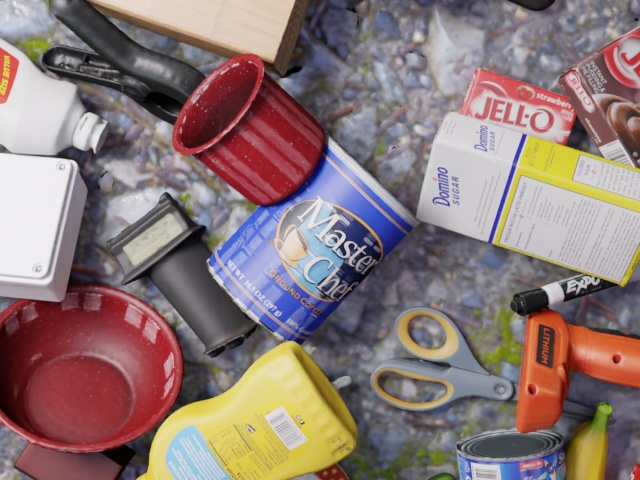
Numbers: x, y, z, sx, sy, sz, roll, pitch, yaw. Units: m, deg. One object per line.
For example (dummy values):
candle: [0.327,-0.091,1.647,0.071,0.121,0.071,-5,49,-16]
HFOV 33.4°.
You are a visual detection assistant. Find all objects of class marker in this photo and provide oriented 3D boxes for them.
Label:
marker: [0.204,0.038,0.848,0.121,0.020,0.020,-15,92,-21]

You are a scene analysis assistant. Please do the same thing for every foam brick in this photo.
foam brick: [-0.204,0.183,0.893,0.078,0.053,0.051,32,95,1]

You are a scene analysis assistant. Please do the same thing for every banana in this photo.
banana: [0.205,0.230,0.847,0.037,0.069,0.198,5,74,13]

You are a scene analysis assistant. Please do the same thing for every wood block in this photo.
wood block: [-0.115,-0.209,0.848,0.206,0.090,0.091,20,93,3]

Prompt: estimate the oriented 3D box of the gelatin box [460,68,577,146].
gelatin box: [0.156,-0.091,0.863,0.089,0.030,0.073,20,93,2]

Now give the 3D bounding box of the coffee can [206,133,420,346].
coffee can: [-0.006,0.001,0.844,0.103,0.103,0.140,44,95,1]

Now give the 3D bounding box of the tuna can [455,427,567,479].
tuna can: [0.152,0.177,0.850,0.086,0.086,0.034,-7,94,4]

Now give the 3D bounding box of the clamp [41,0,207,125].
clamp: [-0.145,-0.137,0.846,0.171,0.120,0.039,22,75,-1]

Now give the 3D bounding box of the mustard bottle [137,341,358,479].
mustard bottle: [-0.072,0.165,0.823,0.192,0.058,0.096,-33,100,12]

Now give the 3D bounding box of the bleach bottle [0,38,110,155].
bleach bottle: [-0.289,-0.138,0.868,0.251,0.068,0.102,23,50,-2]

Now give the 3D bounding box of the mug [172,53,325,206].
mug: [-0.052,-0.087,0.814,0.093,0.117,0.081,-38,125,18]

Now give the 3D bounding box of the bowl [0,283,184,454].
bowl: [-0.193,0.113,0.862,0.162,0.162,0.055,20,137,3]

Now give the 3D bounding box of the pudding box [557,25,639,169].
pudding box: [0.253,-0.105,0.837,0.090,0.039,0.113,-32,93,-17]

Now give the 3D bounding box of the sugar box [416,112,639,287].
sugar box: [0.169,-0.032,0.827,0.176,0.093,0.048,21,49,11]

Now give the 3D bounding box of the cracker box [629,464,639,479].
cracker box: [0.249,0.293,0.809,0.072,0.164,0.214,18,94,5]

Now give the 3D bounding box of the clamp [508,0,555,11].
clamp: [0.080,-0.248,0.822,0.209,0.036,0.164,-12,87,-24]

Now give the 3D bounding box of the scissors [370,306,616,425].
scissors: [0.142,0.103,0.882,0.202,0.016,0.096,0,93,4]

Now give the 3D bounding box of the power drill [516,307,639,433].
power drill: [0.246,0.120,0.808,0.188,0.184,0.057,8,129,8]
